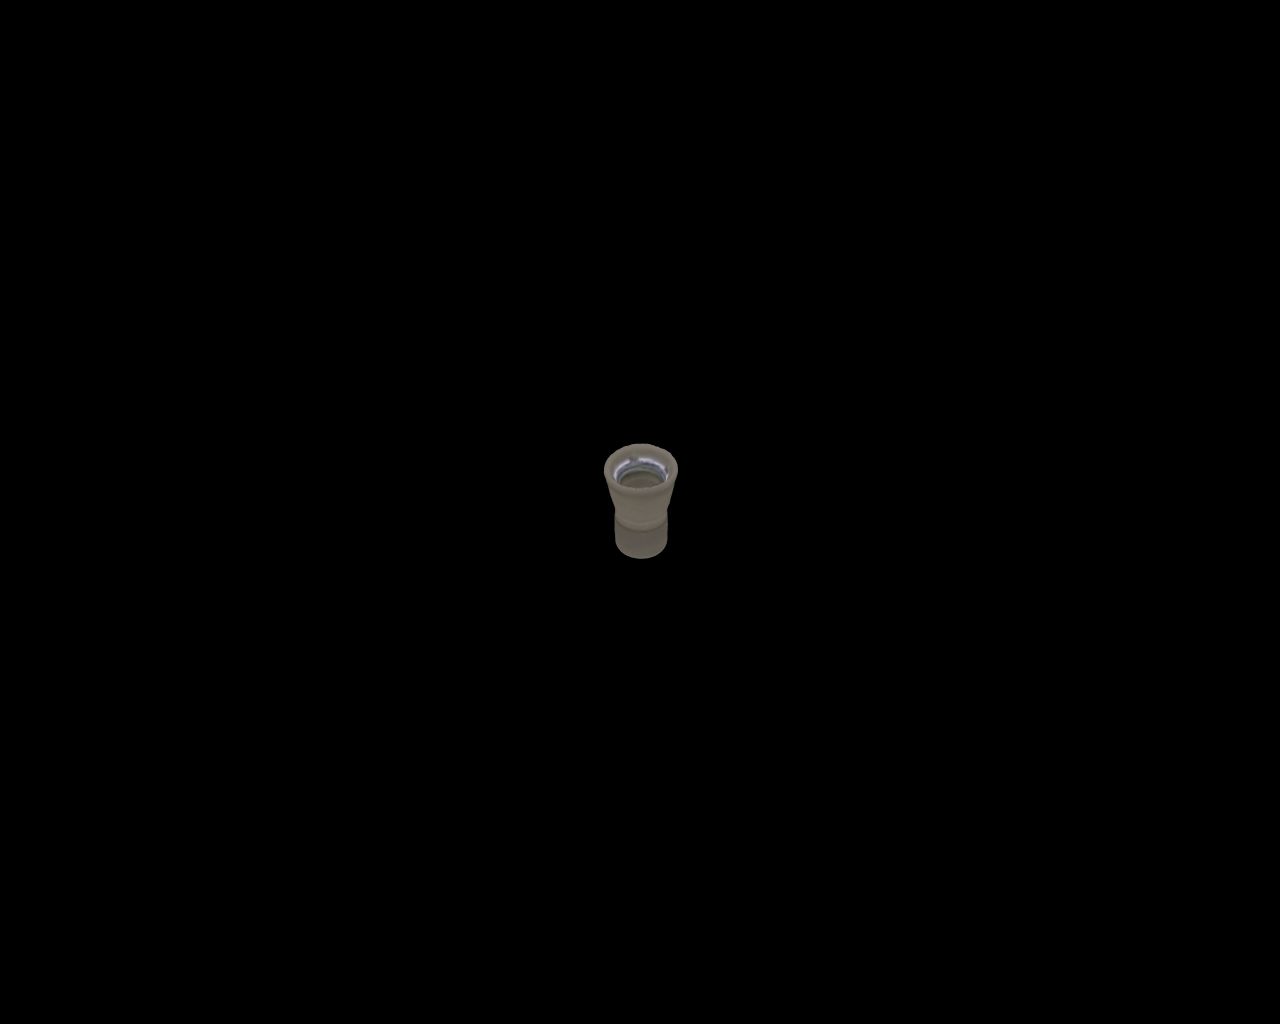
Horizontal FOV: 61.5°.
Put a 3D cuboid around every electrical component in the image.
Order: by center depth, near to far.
[{"bbox_3d":[0.001,-0.003,0.650,0.044,0.065,0.044,0,40,0],"label":"electrical component"}]
